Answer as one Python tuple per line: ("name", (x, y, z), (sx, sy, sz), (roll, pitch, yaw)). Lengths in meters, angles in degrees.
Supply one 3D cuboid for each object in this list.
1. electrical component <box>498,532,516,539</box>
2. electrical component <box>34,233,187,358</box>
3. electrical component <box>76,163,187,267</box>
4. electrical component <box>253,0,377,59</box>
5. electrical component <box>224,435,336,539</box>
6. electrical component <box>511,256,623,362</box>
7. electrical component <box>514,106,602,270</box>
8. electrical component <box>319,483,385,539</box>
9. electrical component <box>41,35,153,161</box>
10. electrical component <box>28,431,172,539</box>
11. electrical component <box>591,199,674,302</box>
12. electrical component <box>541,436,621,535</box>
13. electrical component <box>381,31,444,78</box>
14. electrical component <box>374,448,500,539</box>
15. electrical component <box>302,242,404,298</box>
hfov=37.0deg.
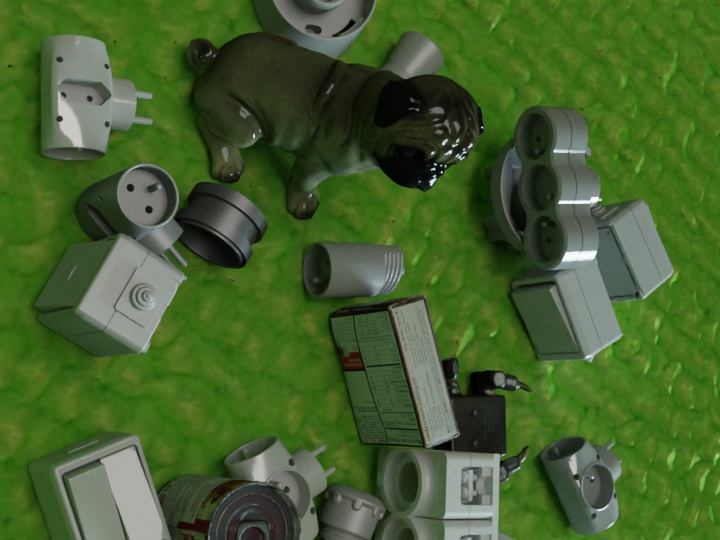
("electrical component", (0.121, 0.240, 0.874), (0.099, 0.099, 0.064), (15, 82, -32))
("electrical component", (-0.165, 0.016, 0.707), (0.061, 0.096, 0.061), (36, 66, -25))
("electrical component", (-0.148, -0.031, 0.735), (0.079, 0.077, 0.043), (52, 60, -18))
("electrical component", (-0.036, -0.219, 0.857), (0.099, 0.064, 0.099), (2, 83, -20))
("electrical component", (-0.051, 0.158, 0.798), (0.079, 0.044, 0.077), (-29, 101, -34))
("electrical component", (0.184, 0.042, 0.961), (0.061, 0.062, 0.096), (-26, 99, -33))
("electrical component", (0.179, -0.070, 0.917), (0.074, 0.052, 0.138), (-3, 86, -34))
("electrical component", (-0.011, 0.197, 0.821), (0.048, 0.048, 0.062), (28, 76, -28))
("electrical component", (-0.181, -0.116, 0.744), (0.079, 0.043, 0.077), (2, 83, -34))
("electrical component", (-0.168, 0.161, 0.708), (0.062, 0.061, 0.096), (-20, 95, -34))
("electrical component", (0.243, -0.025, 1.009), (0.061, 0.062, 0.096), (-33, 103, -32))
("electrical component", (0.209, 0.184, 0.972), (0.079, 0.044, 0.077), (-32, 102, -33))
("electrical component", (0.034, -0.162, 0.898), (0.044, 0.044, 0.065), (47, 66, -21))
("electrical component", (0.055, 0.216, 0.835), (0.062, 0.089, 0.150), (8, 80, -33))
("electrical component", (0.000, 0.000, 0.852), (0.081, 0.043, 0.043), (0, 84, -34))
